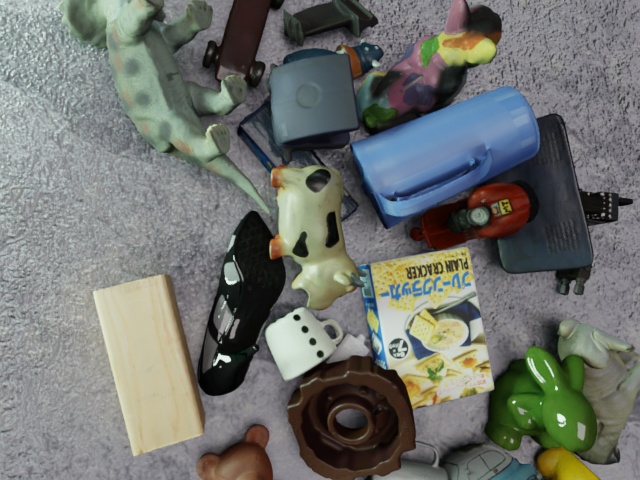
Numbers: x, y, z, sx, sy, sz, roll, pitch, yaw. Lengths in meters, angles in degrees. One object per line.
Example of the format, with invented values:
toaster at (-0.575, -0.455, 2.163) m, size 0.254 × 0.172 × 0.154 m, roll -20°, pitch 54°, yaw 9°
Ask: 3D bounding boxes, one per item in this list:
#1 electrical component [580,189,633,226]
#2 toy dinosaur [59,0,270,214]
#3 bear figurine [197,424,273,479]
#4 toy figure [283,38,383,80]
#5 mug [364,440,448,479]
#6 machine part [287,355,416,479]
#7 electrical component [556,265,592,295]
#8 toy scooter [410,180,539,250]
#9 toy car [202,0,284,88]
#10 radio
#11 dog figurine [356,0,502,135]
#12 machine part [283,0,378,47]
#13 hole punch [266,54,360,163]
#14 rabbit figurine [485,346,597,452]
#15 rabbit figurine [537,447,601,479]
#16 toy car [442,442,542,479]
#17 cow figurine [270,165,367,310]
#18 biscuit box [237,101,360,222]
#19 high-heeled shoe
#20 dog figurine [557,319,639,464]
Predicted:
electrical component at (0.450, -0.050, 0.880) m, size 0.119 × 0.075 × 0.047 m, roll 8°, pitch 84°, yaw -15°
toy dinosaur at (-0.211, -0.204, 0.718) m, size 0.131 × 0.192 × 0.404 m, roll -33°, pitch 110°, yaw -46°
bear figurine at (-0.073, 0.357, 0.701) m, size 0.120 × 0.132 × 0.195 m, roll -23°, pitch 96°, yaw -19°
toy figure at (0.022, -0.266, 0.810) m, size 0.154 × 0.058 × 0.064 m, roll -13°, pitch 94°, yaw -18°
mug at (0.122, 0.342, 0.769) m, size 0.107 × 0.081 × 0.109 m, roll 15°, pitch 88°, yaw -4°
machine part at (0.044, 0.241, 0.732) m, size 0.179 × 0.056 × 0.179 m, roll 2°, pitch 107°, yaw 8°
electrical component at (0.412, 0.043, 0.866) m, size 0.021 × 0.063 × 0.094 m, roll 18°, pitch 80°, yaw -10°
toy scooter at (0.207, -0.029, 0.762) m, size 0.135 × 0.184 × 0.075 m, roll -14°, pitch 86°, yaw -20°
toy car at (-0.110, -0.312, 0.786) m, size 0.089 × 0.053 × 0.202 m, roll 17°, pitch 78°, yaw -21°
radio at (0.328, -0.064, 0.824) m, size 0.131 × 0.073 × 0.229 m, roll -13°, pitch 85°, yaw 24°
dog figurine at (0.155, -0.239, 0.756) m, size 0.191 × 0.219 × 0.108 m, roll -33°, pitch 90°, yaw -14°
machine part at (0.014, -0.331, 0.809) m, size 0.139 × 0.039 × 0.084 m, roll -21°, pitch 64°, yaw -18°
hole punch at (-0.008, -0.183, 0.724) m, size 0.116 × 0.092 × 0.142 m, roll -7°, pitch 86°, yaw -15°
rabbit figurine at (0.339, 0.240, 0.779) m, size 0.121 × 0.170 × 0.159 m, roll 13°, pitch 83°, yaw -12°
rabbit figurine at (0.367, 0.423, 0.794) m, size 0.173 × 0.162 × 0.121 m, roll -42°, pitch 108°, yaw 5°
toy car at (0.234, 0.350, 0.781) m, size 0.162 × 0.109 × 0.103 m, roll -24°, pitch 80°, yaw -20°
cow figurine at (-0.001, -0.002, 0.719) m, size 0.127 × 0.085 × 0.194 m, roll 1°, pitch 98°, yaw 8°
biscuit box at (-0.034, -0.104, 0.782) m, size 0.063 × 0.059 × 0.202 m, roll -41°, pitch 95°, yaw -12°
high-heeled shoe at (-0.122, 0.089, 0.759) m, size 0.086 × 0.145 × 0.249 m, roll 21°, pitch 50°, yaw -30°
dog figurine at (0.411, 0.235, 0.832) m, size 0.172 × 0.121 × 0.190 m, roll 29°, pitch 91°, yaw 9°
